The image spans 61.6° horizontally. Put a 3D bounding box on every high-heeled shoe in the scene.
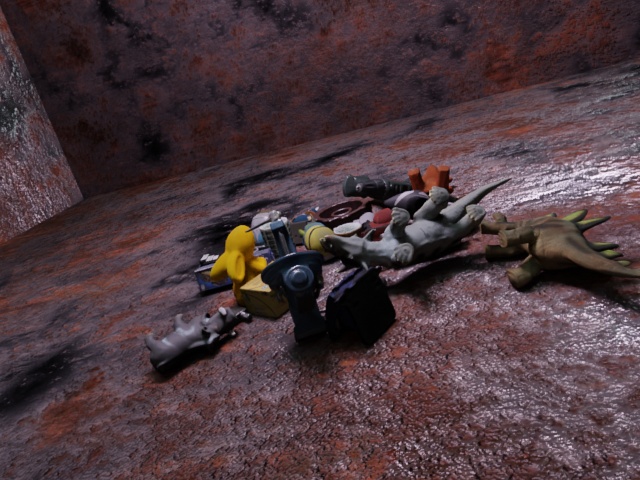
[{"bbox_3d":[0.266,-0.067,1.350,0.249,0.086,0.145,4,19,24],"label":"high-heeled shoe"}]

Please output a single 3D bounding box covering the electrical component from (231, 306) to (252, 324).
[{"bbox_3d":[-0.191,0.169,1.169,0.094,0.021,0.063,5,28,45],"label":"electrical component"}]

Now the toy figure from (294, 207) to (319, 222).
[{"bbox_3d":[-0.042,-0.057,1.635,0.064,0.057,0.154,0,18,23],"label":"toy figure"}]

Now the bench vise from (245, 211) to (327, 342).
[{"bbox_3d":[-0.048,0.060,1.015,0.129,0.241,0.223,-22,-24,3],"label":"bench vise"}]

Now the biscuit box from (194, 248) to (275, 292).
[{"bbox_3d":[-0.213,0.077,1.378,0.203,0.059,0.063,-16,6,3],"label":"biscuit box"}]

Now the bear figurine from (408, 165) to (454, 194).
[{"bbox_3d":[0.329,-0.176,1.563,0.120,0.131,0.196,-3,28,19],"label":"bear figurine"}]

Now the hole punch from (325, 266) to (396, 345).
[{"bbox_3d":[0.063,0.118,0.975,0.092,0.115,0.142,-8,18,47],"label":"hole punch"}]

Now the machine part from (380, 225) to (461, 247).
[{"bbox_3d":[0.228,-0.002,1.222,0.243,0.079,0.079,-18,19,-2],"label":"machine part"}]

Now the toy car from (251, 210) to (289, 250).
[{"bbox_3d":[-0.151,-0.037,1.601,0.109,0.102,0.162,-4,24,29],"label":"toy car"}]

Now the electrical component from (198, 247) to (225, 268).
[{"bbox_3d":[-0.267,0.061,1.485,0.134,0.058,0.115,-14,17,8],"label":"electrical component"}]

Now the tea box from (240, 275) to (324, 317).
[{"bbox_3d":[-0.083,0.100,1.204,0.098,0.068,0.169,1,26,43],"label":"tea box"}]

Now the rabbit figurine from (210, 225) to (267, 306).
[{"bbox_3d":[-0.182,0.056,1.253,0.122,0.173,0.162,2,21,35],"label":"rabbit figurine"}]

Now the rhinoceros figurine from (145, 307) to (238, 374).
[{"bbox_3d":[-0.256,0.192,1.077,0.190,0.073,0.112,-29,21,-32],"label":"rhinoceros figurine"}]

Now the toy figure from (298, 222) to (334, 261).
[{"bbox_3d":[-0.007,-0.004,1.403,0.082,0.089,0.180,-25,22,-3],"label":"toy figure"}]

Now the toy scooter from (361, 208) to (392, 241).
[{"bbox_3d":[0.155,-0.020,1.344,0.135,0.075,0.184,-17,23,-1],"label":"toy scooter"}]

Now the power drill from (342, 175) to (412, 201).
[{"bbox_3d":[0.155,-0.160,1.624,0.232,0.086,0.207,0,2,-32],"label":"power drill"}]

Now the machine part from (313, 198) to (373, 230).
[{"bbox_3d":[0.067,-0.067,1.576,0.179,0.056,0.179,-16,18,5],"label":"machine part"}]

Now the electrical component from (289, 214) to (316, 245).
[{"bbox_3d":[-0.050,-0.030,1.534,0.102,0.078,0.045,-16,5,18],"label":"electrical component"}]

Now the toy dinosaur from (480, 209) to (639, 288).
[{"bbox_3d":[0.430,0.007,0.986,0.199,0.105,0.472,-16,18,1],"label":"toy dinosaur"}]

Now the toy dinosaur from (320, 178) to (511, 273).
[{"bbox_3d":[0.208,-0.008,1.116,0.405,0.131,0.192,-19,-16,-18],"label":"toy dinosaur"}]
